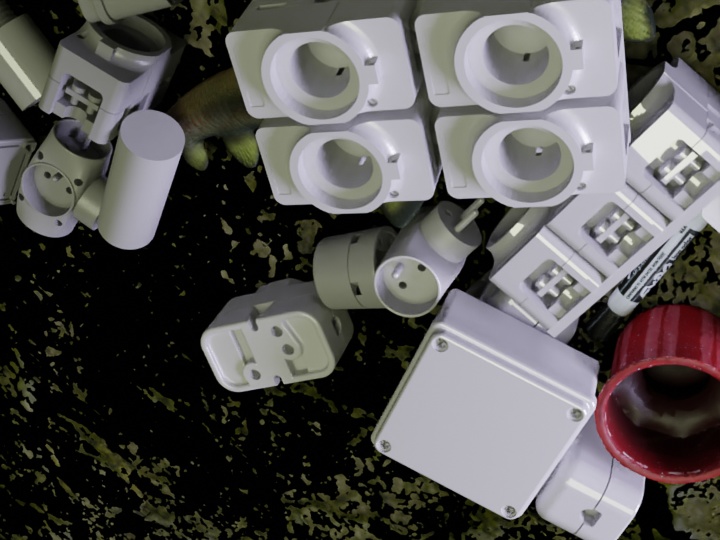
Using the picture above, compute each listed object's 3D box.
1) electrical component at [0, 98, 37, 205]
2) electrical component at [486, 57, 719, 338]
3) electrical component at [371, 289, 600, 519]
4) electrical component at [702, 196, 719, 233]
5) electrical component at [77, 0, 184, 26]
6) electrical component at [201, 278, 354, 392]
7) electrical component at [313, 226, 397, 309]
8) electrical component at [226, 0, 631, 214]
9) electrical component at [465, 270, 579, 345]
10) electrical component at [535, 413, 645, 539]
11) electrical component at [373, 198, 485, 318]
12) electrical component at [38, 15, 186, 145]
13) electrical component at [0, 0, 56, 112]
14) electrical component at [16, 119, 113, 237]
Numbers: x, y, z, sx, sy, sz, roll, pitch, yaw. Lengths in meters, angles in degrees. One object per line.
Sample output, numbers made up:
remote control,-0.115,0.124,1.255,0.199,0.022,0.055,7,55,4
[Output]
electrical component,-0.280,-0.084,0.760,0.061,0.096,0.061,48,126,23
electrical component,0.147,-0.045,0.631,0.062,0.089,0.150,40,122,-5
electrical component,0.078,0.085,0.679,0.109,0.056,0.108,27,123,3
electrical component,0.245,-0.053,0.614,0.050,0.055,0.089,40,122,-5
electrical component,-0.144,-0.212,0.645,0.057,0.078,0.113,-8,115,19
electrical component,-0.056,0.044,0.766,0.095,0.059,0.053,-12,113,24
electrical component,0.000,0.000,0.727,0.047,0.055,0.055,-6,115,26
electrical component,0.037,-0.090,0.544,0.186,0.060,0.105,-1,128,18
electrical component,0.092,0.041,0.718,0.059,0.053,0.095,41,122,-6
electrical component,0.153,0.132,0.722,0.059,0.095,0.053,27,123,3
electrical component,0.051,-0.017,0.686,0.043,0.077,0.079,42,122,-6
electrical component,-0.155,-0.129,0.686,0.050,0.089,0.055,31,123,0
electrical component,-0.237,-0.153,0.728,0.043,0.043,0.081,-28,106,29
electrical component,-0.197,-0.055,0.768,0.079,0.044,0.077,35,123,-2
